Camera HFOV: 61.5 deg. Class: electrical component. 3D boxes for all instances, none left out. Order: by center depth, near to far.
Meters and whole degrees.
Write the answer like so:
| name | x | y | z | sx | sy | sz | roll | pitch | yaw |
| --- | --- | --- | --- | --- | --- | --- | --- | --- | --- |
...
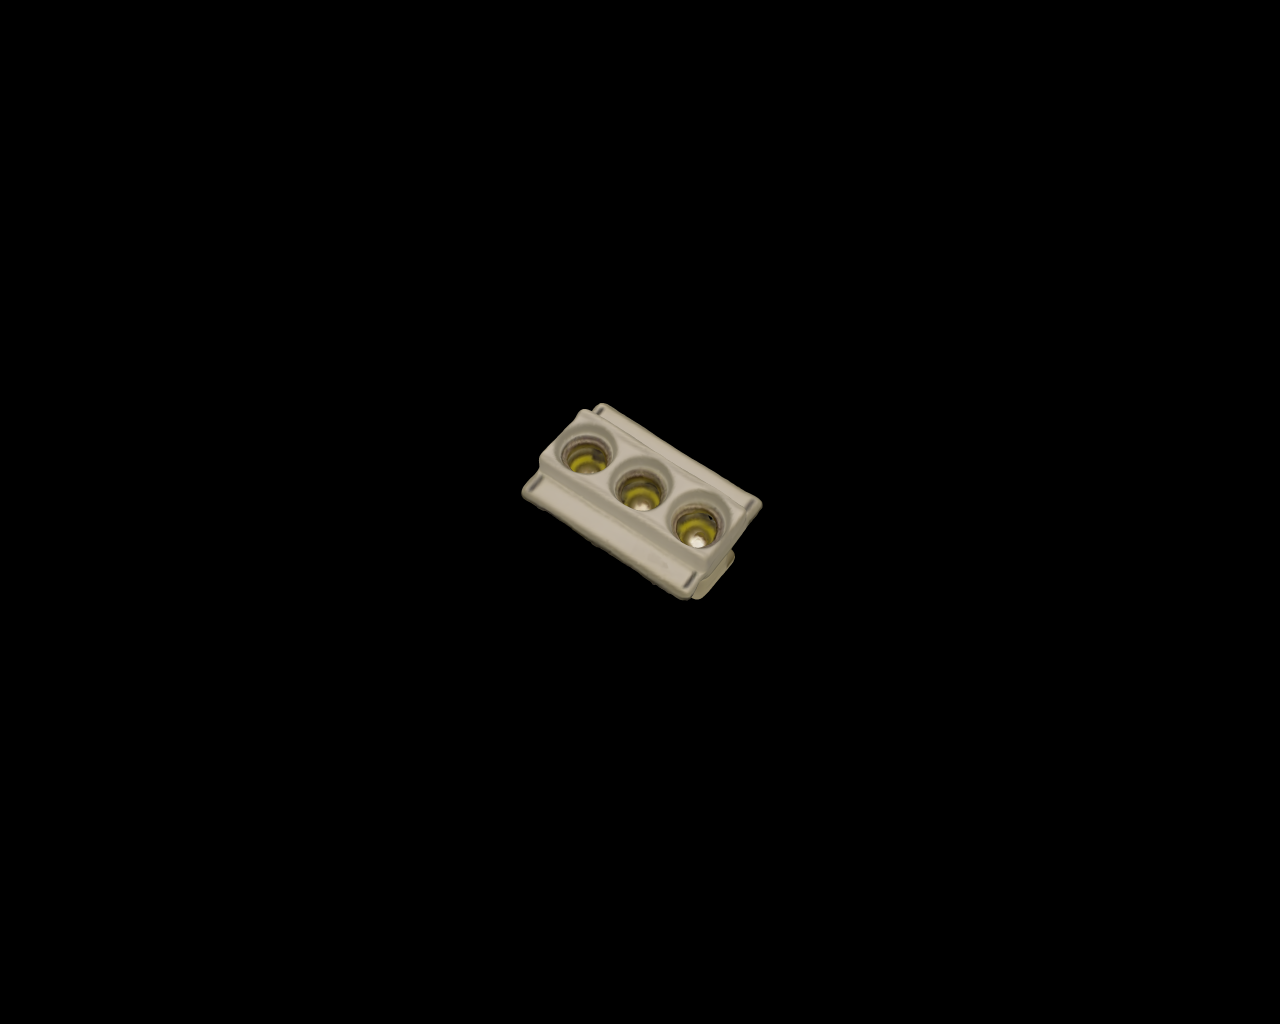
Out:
| name | x | y | z | sx | sy | sz | roll | pitch | yaw |
| --- | --- | --- | --- | --- | --- | --- | --- | --- | --- |
| electrical component | 0.001 | -0.003 | 0.650 | 0.121 | 0.079 | 0.063 | 32 | -26 | 18 |
